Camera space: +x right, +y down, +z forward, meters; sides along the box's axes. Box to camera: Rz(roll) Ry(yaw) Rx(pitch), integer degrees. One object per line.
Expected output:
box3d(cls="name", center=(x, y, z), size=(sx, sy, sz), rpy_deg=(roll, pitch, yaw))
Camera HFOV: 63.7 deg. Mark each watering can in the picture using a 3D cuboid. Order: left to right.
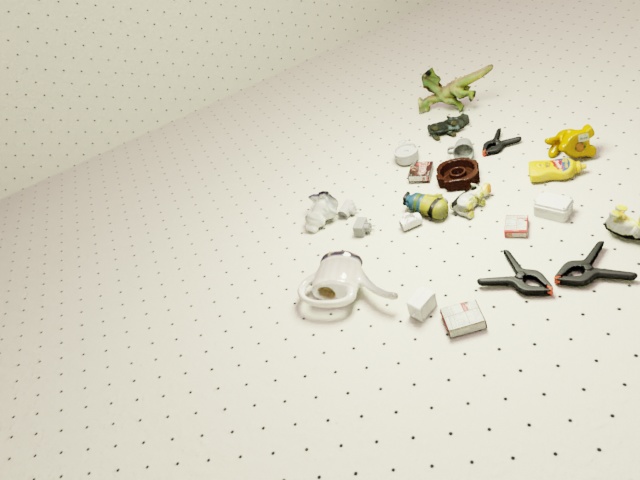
box3d(cls="watering can", center=(0.096, 0.134, 1.706), size=(0.347, 0.102, 0.230), rpy_deg=(-5, 39, 19))

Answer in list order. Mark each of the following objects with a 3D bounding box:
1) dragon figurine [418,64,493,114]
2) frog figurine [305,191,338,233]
box3d(cls="dragon figurine", center=(0.585, -0.713, 2.377), size=(0.242, 0.125, 0.402), rpy_deg=(20, -32, -10))
box3d(cls="frog figurine", center=(0.006, -0.104, 2.059), size=(0.137, 0.161, 0.122), rpy_deg=(-2, -14, 32))
